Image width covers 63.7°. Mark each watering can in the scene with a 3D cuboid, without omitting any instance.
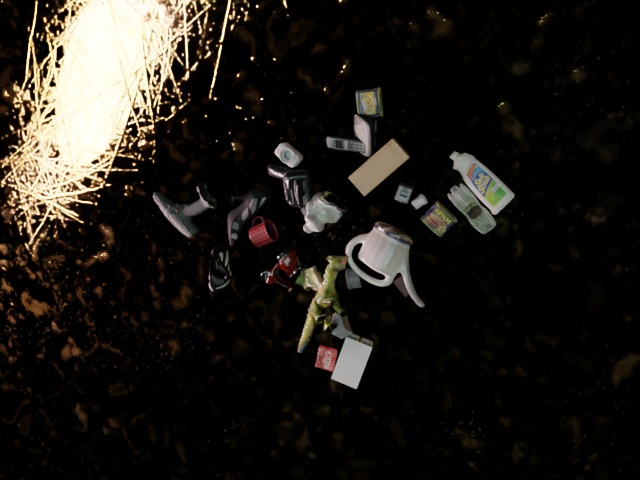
[{"bbox_3d":[0.262,0.073,1.851,0.350,0.223,0.104,30,8,17],"label":"watering can"}]

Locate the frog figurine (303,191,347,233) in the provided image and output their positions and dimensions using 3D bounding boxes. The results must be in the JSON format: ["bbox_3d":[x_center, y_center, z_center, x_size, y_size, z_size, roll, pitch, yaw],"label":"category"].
[{"bbox_3d":[0.006,-0.095,1.894,0.137,0.125,0.157,15,-52,-35],"label":"frog figurine"}]

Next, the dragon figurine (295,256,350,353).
[{"bbox_3d":[-0.017,0.216,1.941,0.121,0.248,0.404,13,-53,-44],"label":"dragon figurine"}]
